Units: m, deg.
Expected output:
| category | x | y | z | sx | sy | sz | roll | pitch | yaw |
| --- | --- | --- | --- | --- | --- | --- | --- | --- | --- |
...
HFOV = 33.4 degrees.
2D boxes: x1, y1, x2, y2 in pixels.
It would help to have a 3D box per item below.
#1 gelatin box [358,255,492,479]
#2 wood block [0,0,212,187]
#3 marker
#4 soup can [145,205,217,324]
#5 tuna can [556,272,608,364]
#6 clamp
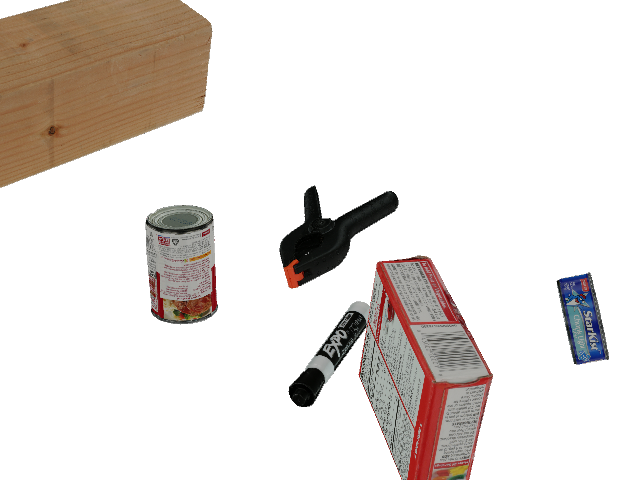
| category | x | y | z | sx | sy | sz | roll | pitch | yaw |
| --- | --- | --- | --- | --- | --- | --- | --- | --- | --- |
| gelatin box | 0.046 | 0.062 | 0.489 | 0.030 | 0.073 | 0.089 | -4 | 35 | -14 |
| wood block | -0.196 | -0.130 | 0.855 | 0.205 | 0.091 | 0.090 | -28 | 53 | -38 |
| marker | 0.008 | 0.077 | 0.730 | 0.020 | 0.020 | 0.121 | 0 | 24 | 24 |
| soup can | -0.139 | 0.023 | 1.070 | 0.068 | 0.102 | 0.068 | 0 | 23 | 0 |
| tuna can | 0.253 | 0.076 | 1.030 | 0.034 | 0.086 | 0.086 | -12 | -3 | 13 |
| clamp | 0.015 | -0.009 | 1.202 | 0.120 | 0.039 | 0.171 | -5 | 37 | 27 |
